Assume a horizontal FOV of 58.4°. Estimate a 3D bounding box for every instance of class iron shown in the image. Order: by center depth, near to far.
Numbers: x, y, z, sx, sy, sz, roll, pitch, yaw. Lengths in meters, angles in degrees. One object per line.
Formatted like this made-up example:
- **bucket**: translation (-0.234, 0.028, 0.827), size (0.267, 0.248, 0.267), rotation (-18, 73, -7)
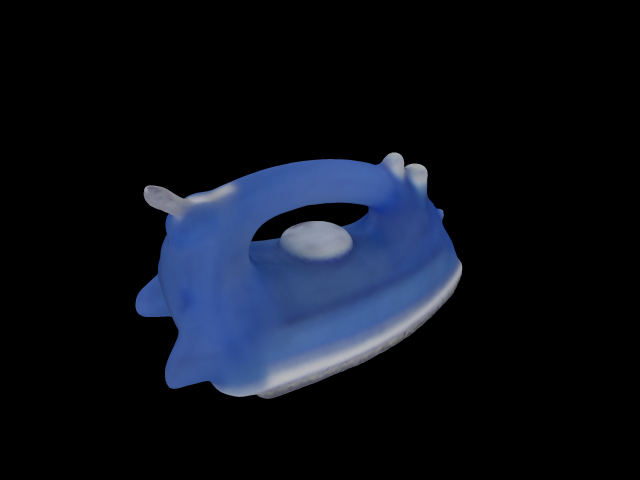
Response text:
- **iron**: translation (0.004, 0.001, 0.400), size (0.259, 0.141, 0.118), rotation (-17, 36, -24)
